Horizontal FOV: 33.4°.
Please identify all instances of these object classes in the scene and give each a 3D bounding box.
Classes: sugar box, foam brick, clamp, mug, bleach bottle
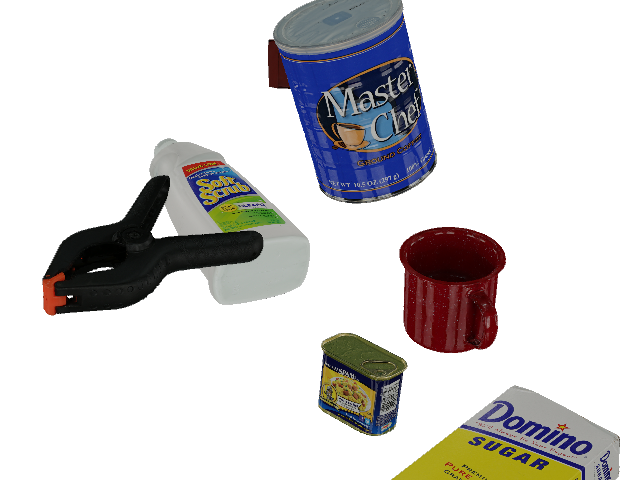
[{"bbox_3d":[0.111,0.170,0.714,0.176,0.048,0.093,-33,39,-31],"label":"sugar box"},{"bbox_3d":[-0.014,-0.188,1.146,0.078,0.051,0.053,0,11,-13],"label":"foam brick"},{"bbox_3d":[-0.142,0.002,0.806,0.171,0.039,0.120,-20,38,-36],"label":"clamp"},{"bbox_3d":[0.121,0.052,0.945,0.093,0.081,0.117,-16,35,-22],"label":"mug"},{"bbox_3d":[-0.110,-0.034,1.049,0.102,0.068,0.251,-9,34,-29],"label":"bleach bottle"}]

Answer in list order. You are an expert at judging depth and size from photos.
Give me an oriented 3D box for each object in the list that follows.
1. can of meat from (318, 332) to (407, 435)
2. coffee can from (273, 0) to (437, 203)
[{"bbox_3d":[0.046,0.167,1.233,0.102,0.084,0.057,24,30,36],"label":"can of meat"},{"bbox_3d":[0.030,-0.116,0.857,0.103,0.140,0.103,-13,32,8],"label":"coffee can"}]
